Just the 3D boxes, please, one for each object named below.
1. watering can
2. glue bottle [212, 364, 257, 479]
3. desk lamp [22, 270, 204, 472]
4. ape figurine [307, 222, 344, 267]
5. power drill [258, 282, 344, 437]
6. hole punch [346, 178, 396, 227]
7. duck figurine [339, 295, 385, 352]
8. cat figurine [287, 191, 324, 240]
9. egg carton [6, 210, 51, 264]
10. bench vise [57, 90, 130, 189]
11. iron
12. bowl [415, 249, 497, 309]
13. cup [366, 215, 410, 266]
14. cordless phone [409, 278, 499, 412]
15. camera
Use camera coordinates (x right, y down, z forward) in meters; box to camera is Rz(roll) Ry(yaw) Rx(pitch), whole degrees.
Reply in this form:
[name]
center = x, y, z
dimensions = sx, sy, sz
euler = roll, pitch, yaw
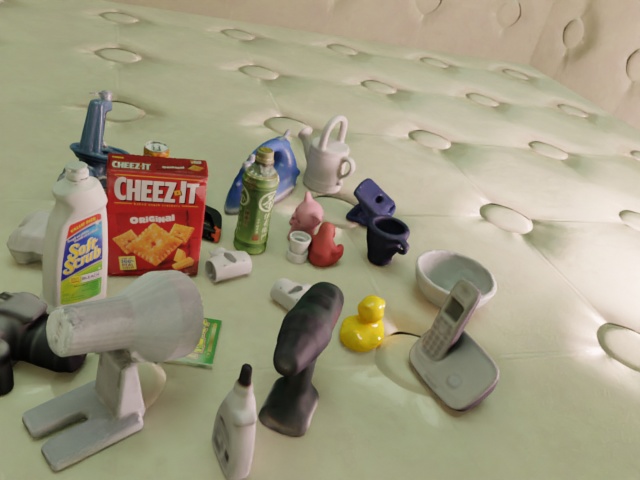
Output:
[watering can]
center = 0.016, -0.226, 1.440
dimensions = 0.172, 0.194, 0.101
euler = 19, 32, 8
[glue bottle]
center = -0.102, 0.220, 0.718
dimensions = 0.037, 0.173, 0.078
euler = -5, 37, -28
[desk lamp]
center = -0.259, 0.151, 0.726
dimensions = 0.117, 0.213, 0.204
euler = 35, 38, 31
[ape figurine]
center = 0.011, 0.004, 1.176
dimensions = 0.077, 0.092, 0.076
euler = 28, 35, 22
[power drill]
center = -0.026, 0.168, 0.796
dimensions = 0.075, 0.208, 0.230
euler = 18, 32, 7
[hole punch]
center = 0.129, -0.086, 1.365
dimensions = 0.101, 0.091, 0.109
euler = 23, 33, 14
[duck figurine]
center = 0.081, 0.138, 1.000
dimensions = 0.077, 0.086, 0.105
euler = 28, 35, 22
[cat figurine]
center = -0.028, -0.057, 1.231
dimensions = 0.067, 0.118, 0.127
euler = 9, 32, -7
[egg carton]
center = -0.462, 0.002, 1.014
dimensions = 0.150, 0.069, 0.107
euler = 9, 32, -8
[bench vise]
center = -0.450, -0.179, 1.159
dimensions = 0.122, 0.220, 0.207
euler = 6, 33, -13
[iron]
center = -0.137, -0.165, 1.335
dimensions = 0.118, 0.141, 0.259
euler = 24, 33, 15
[bowl]
center = 0.263, 0.094, 1.152
dimensions = 0.167, 0.075, 0.167
euler = 10, 32, -6
[cup]
center = 0.143, 0.014, 1.210
dimensions = 0.092, 0.095, 0.117
euler = -8, 38, -31
[cordless phone]
center = 0.230, 0.167, 0.921
dimensions = 0.094, 0.185, 0.147
euler = -10, 39, -33
[camera]
center = -0.403, 0.140, 0.793
dimensions = 0.136, 0.101, 0.143
euler = 17, 32, 4
